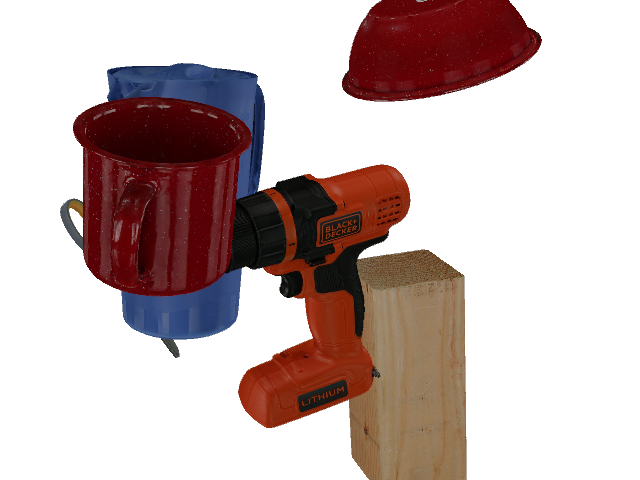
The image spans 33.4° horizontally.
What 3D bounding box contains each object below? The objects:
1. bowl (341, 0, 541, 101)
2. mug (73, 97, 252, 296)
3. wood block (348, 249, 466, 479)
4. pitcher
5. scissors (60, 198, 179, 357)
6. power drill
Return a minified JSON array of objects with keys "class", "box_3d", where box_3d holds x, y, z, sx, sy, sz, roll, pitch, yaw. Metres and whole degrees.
[{"class":"bowl","box_3d":[0.089,-0.165,0.842,0.162,0.055,0.162,-14,24,6]},{"class":"mug","box_3d":[-0.088,-0.017,0.566,0.093,0.081,0.117,8,28,1]},{"class":"wood block","box_3d":[0.080,0.123,1.009,0.090,0.206,0.091,-8,18,-16]},{"class":"pitcher","box_3d":[-0.120,-0.041,0.984,0.149,0.243,0.145,0,15,-10]},{"class":"scissors","box_3d":[-0.202,0.027,1.156,0.016,0.201,0.096,-28,21,32]},{"class":"power drill","box_3d":[-0.022,0.044,0.771,0.184,0.188,0.057,-16,38,-25]}]
